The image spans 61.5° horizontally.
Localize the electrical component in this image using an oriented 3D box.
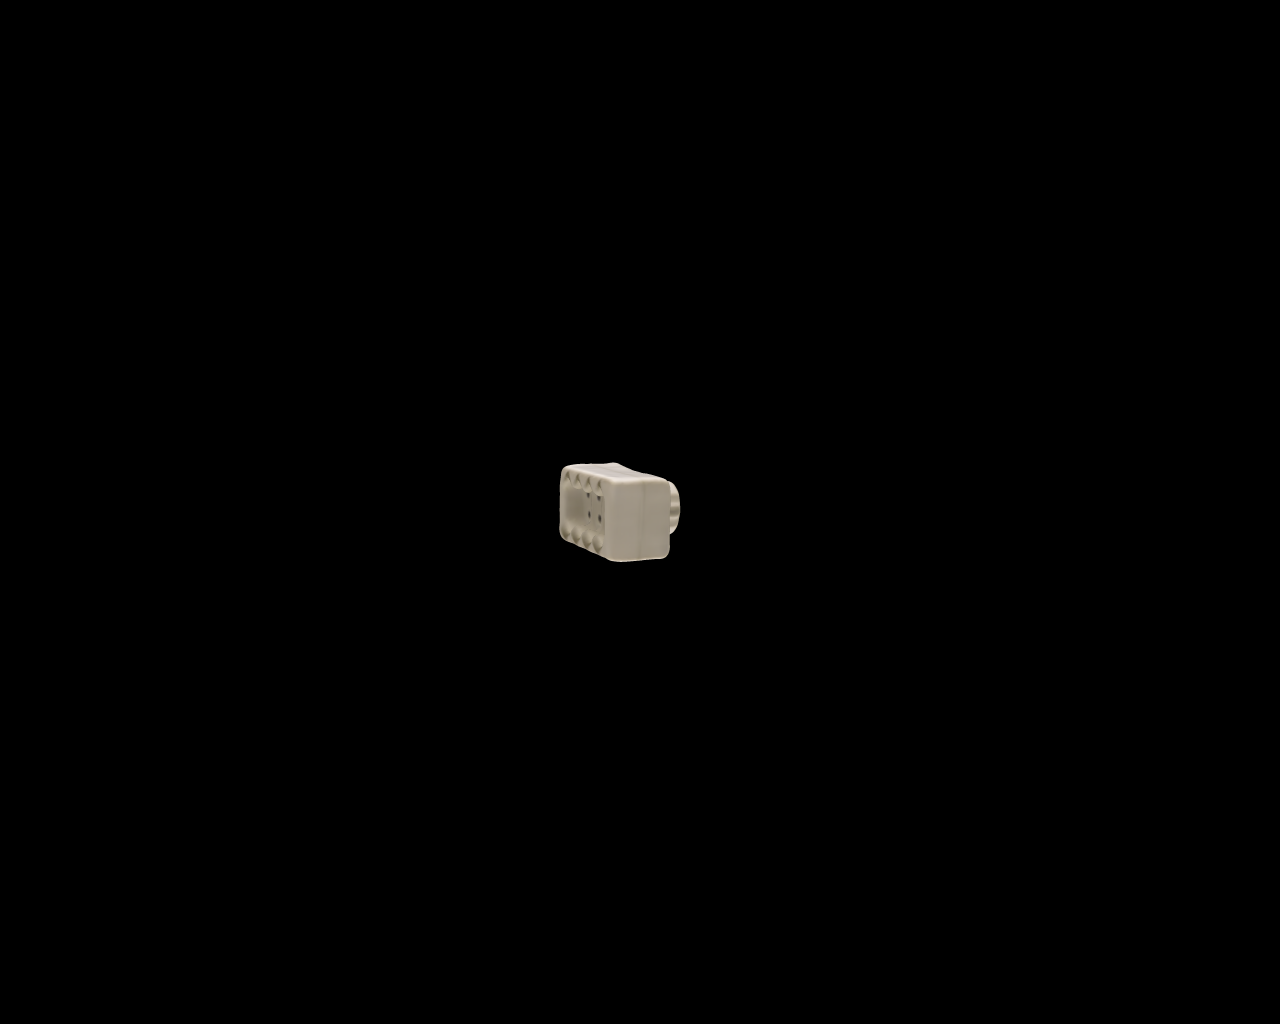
[{"bbox_3d":[0.001,-0.003,0.650,0.076,0.047,0.083,-4,10,-23],"label":"electrical component"}]
